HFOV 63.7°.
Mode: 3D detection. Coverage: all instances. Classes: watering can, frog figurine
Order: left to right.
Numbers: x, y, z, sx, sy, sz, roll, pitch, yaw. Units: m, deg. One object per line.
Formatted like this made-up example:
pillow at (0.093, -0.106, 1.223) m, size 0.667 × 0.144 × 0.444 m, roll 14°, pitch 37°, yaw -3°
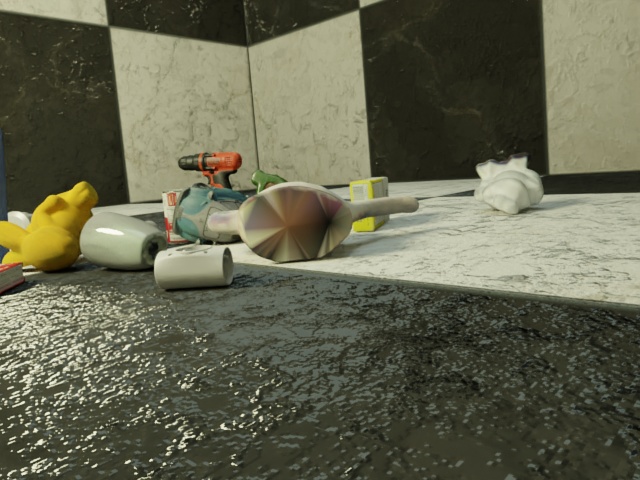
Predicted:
watering can at (0.002, -0.039, 0.775) m, size 0.348 × 0.103 × 0.226 m, roll -5°, pitch 9°, yaw -5°
frog figurine at (0.393, -0.094, 1.065) m, size 0.137 × 0.119 × 0.163 m, roll 4°, pitch 43°, yaw 3°
